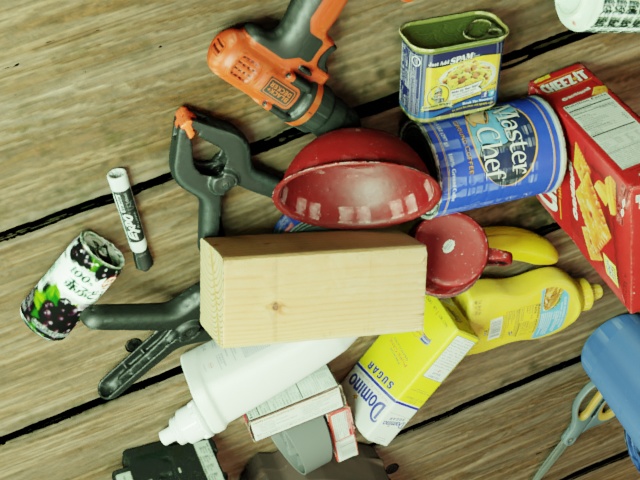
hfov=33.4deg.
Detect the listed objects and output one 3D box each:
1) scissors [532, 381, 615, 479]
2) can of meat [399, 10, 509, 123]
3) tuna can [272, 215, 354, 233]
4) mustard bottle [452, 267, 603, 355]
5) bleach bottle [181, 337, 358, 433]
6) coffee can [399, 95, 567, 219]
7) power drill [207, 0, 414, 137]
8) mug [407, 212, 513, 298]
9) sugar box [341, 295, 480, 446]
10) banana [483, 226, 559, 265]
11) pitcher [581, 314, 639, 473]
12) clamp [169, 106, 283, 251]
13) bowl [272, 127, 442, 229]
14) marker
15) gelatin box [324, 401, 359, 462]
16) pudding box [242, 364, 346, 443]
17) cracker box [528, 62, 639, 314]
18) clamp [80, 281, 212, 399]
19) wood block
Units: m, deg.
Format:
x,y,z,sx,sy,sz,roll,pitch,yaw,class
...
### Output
x,y,z,sx,sy,sz,roll,pitch,yaw,class
0.370,0.273,1.508,0.096,0.016,0.202,1,125,-25,scissors
0.127,-0.168,1.037,0.102,0.057,0.084,-13,131,-15,can of meat
-0.007,0.001,1.121,0.086,0.034,0.086,-12,129,-15,tuna can
0.252,0.078,1.278,0.191,0.058,0.096,-10,129,-16,mustard bottle
-0.022,0.109,1.150,0.250,0.103,0.068,-26,120,-4,bleach bottle
0.163,-0.085,1.085,0.140,0.103,0.103,-13,129,-15,coffee can
0.015,-0.185,0.973,0.184,0.057,0.188,27,110,-41,power drill
0.146,0.015,1.134,0.117,0.081,0.093,8,84,2,mug
0.099,0.144,1.237,0.048,0.093,0.176,26,111,-36,sugar box
0.190,0.013,1.219,0.197,0.037,0.070,-9,142,-17,banana
0.429,0.214,1.337,0.149,0.243,0.144,-39,131,8,pitcher
-0.102,-0.054,1.035,0.120,0.039,0.171,-40,129,3,clamp
0.035,-0.064,1.023,0.162,0.055,0.162,0,160,0,bowl
-0.183,-0.017,1.039,0.020,0.020,0.121,-18,130,-11,marker
0.016,0.205,1.260,0.030,0.073,0.089,-20,130,-11,gelatin box
-0.039,0.167,1.195,0.113,0.090,0.039,-21,130,-8,pudding box
0.290,-0.056,1.090,0.072,0.214,0.164,-20,130,-7,cracker box
-0.147,0.080,1.095,0.209,0.036,0.164,-26,151,-12,clamp
-0.007,0.044,1.052,0.205,0.090,0.091,-3,104,-20,wood block
